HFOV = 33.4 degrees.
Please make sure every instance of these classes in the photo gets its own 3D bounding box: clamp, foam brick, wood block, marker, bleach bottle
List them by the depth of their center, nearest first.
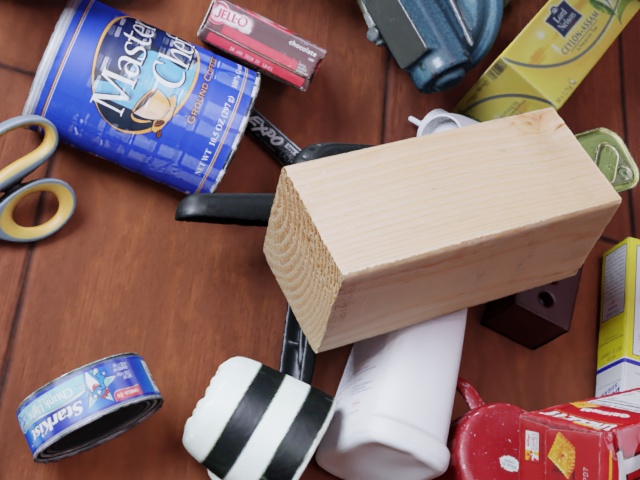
[{"bbox_3d":[0.078,-0.009,0.705,0.205,0.090,0.091,-15,57,-23],"label":"wood block"},{"bbox_3d":[0.070,0.049,0.767,0.068,0.103,0.250,29,57,-16],"label":"bleach bottle"},{"bbox_3d":[-0.005,0.001,0.781,0.209,0.036,0.164,-41,115,-44],"label":"clamp"},{"bbox_3d":[-0.044,-0.085,0.832,0.121,0.020,0.020,43,56,0],"label":"marker"},{"bbox_3d":[0.170,0.038,0.848,0.053,0.051,0.078,27,58,-11],"label":"foam brick"}]

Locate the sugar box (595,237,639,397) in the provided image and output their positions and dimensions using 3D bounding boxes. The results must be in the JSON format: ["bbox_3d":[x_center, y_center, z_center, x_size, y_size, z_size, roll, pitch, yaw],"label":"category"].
[{"bbox_3d":[0.275,0.094,0.871,0.093,0.048,0.176,20,63,-14],"label":"sugar box"}]

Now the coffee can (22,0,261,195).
[{"bbox_3d":[-0.126,-0.099,0.753,0.140,0.103,0.102,23,59,-13],"label":"coffee can"}]

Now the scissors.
[{"bbox_3d":[-0.242,0.001,0.697,0.201,0.016,0.096,-44,132,-9],"label":"scissors"}]

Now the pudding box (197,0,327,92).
[{"bbox_3d":[-0.047,-0.151,0.812,0.090,0.113,0.039,26,96,-11],"label":"pudding box"}]

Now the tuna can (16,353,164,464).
[{"bbox_3d":[-0.141,0.103,0.657,0.086,0.086,0.034,-20,74,-30],"label":"tuna can"}]

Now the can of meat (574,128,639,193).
[{"bbox_3d":[0.196,-0.041,0.878,0.101,0.084,0.057,-18,74,-30],"label":"can of meat"}]

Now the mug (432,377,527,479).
[{"bbox_3d":[0.109,0.151,0.747,0.093,0.082,0.117,-8,70,-27],"label":"mug"}]

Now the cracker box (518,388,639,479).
[{"bbox_3d":[0.227,0.188,0.726,0.213,0.072,0.164,-3,93,-41],"label":"cracker box"}]
